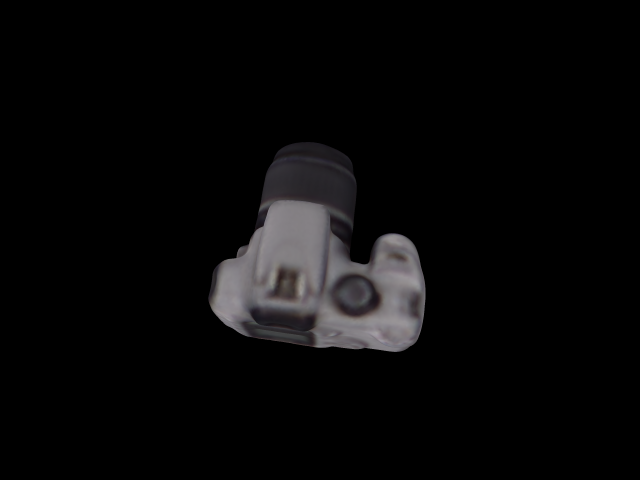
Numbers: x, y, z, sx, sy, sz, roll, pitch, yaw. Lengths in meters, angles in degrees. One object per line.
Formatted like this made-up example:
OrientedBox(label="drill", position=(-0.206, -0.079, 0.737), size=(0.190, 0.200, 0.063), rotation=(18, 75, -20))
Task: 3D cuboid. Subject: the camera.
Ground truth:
OrientedBox(label="camera", position=(0.004, 0.001, 0.400), size=(0.143, 0.101, 0.137), rotation=(7, 70, 3))
